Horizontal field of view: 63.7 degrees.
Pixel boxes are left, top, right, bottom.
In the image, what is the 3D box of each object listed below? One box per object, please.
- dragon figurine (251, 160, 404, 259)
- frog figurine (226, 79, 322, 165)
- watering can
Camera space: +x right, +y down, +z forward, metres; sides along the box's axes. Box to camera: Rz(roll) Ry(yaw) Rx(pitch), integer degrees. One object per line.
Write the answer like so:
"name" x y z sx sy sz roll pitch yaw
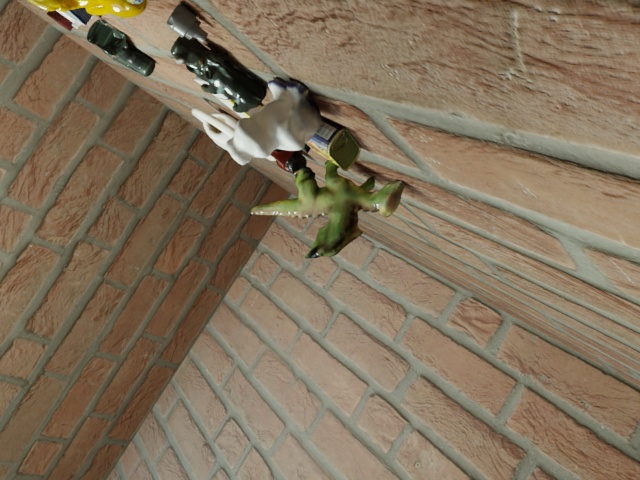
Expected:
"dragon figurine" 0.004 -0.058 1.159 0.120 0.407 0.249 52 -153 -35
"frog figurine" -0.077 -0.187 0.885 0.139 0.159 0.121 31 179 35
"watering can" -0.280 -0.343 1.751 0.348 0.104 0.224 32 180 6
